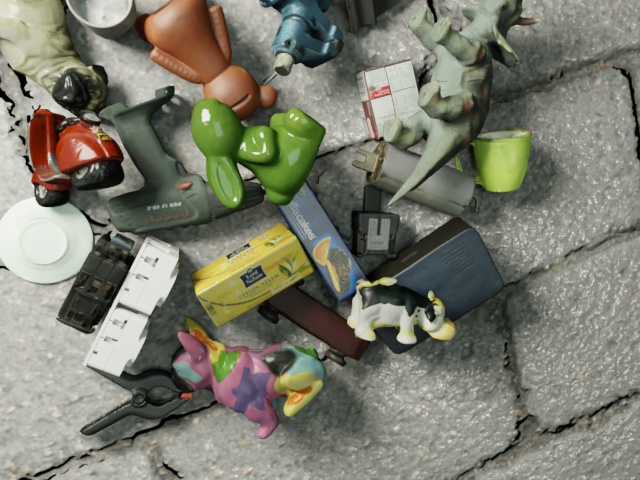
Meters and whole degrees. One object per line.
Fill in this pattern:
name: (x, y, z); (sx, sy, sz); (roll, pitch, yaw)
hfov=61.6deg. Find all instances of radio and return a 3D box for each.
radio: (0.179, 0.079, 0.898); (0.229, 0.073, 0.131); (-34, 106, 7)

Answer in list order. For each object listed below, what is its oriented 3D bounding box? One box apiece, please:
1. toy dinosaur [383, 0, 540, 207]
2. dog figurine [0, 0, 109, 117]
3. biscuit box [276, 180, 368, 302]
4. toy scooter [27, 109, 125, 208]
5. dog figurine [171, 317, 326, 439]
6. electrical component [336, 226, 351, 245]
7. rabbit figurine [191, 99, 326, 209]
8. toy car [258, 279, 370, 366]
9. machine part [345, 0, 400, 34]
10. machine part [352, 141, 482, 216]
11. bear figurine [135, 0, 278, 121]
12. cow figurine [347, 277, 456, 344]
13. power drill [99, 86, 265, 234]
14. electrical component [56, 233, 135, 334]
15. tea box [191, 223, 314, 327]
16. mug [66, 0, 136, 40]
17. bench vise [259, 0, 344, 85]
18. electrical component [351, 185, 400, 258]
toy dinosaur: (0.216, -0.228, 0.845); (0.192, 0.131, 0.404); (15, 93, -28)
dog figurine: (-0.362, -0.281, 0.735); (0.190, 0.121, 0.172); (28, 94, -29)
biscuit box: (-0.002, -0.003, 0.848); (0.063, 0.059, 0.202); (-33, 99, -4)
toy scooter: (-0.342, -0.125, 0.732); (0.075, 0.184, 0.135); (-10, 89, -57)
dog figurine: (-0.122, 0.192, 0.841); (0.191, 0.108, 0.219); (-42, 102, 5)
electrical component: (0.002, 0.000, 0.892); (0.094, 0.021, 0.063); (24, 92, -16)
rabbit figurine: (-0.104, -0.126, 0.750); (0.170, 0.121, 0.159); (20, 99, -23)
toy car: (-0.008, 0.130, 0.891); (0.202, 0.053, 0.089); (34, 77, -12)
machine part: (0.096, -0.389, 0.844); (0.139, 0.039, 0.084); (-35, 136, -14)
machine part: (0.167, -0.101, 0.892); (0.243, 0.079, 0.079); (17, 93, -15)
bear figurine: (-0.161, -0.259, 0.782); (0.120, 0.132, 0.195); (-39, 125, 3)
cow figurine: (0.133, 0.106, 0.829); (0.167, 0.068, 0.098); (5, 104, -10)
power drill: (-0.215, -0.118, 0.799); (0.232, 0.086, 0.207); (-20, 109, -8)
electrical component: (-0.315, 0.055, 0.772); (0.058, 0.115, 0.134); (29, 92, -18)
tea box: (-0.106, 0.051, 0.829); (0.170, 0.098, 0.068); (-32, 113, -9)
mug: (-0.301, -0.322, 0.729); (0.109, 0.107, 0.081); (44, 84, -11)
bench vise: (-0.068, -0.359, 0.766); (0.240, 0.129, 0.223); (27, 82, -33)
electrical component: (0.093, -0.030, 0.899); (0.075, 0.048, 0.119); (5, 98, -15)
